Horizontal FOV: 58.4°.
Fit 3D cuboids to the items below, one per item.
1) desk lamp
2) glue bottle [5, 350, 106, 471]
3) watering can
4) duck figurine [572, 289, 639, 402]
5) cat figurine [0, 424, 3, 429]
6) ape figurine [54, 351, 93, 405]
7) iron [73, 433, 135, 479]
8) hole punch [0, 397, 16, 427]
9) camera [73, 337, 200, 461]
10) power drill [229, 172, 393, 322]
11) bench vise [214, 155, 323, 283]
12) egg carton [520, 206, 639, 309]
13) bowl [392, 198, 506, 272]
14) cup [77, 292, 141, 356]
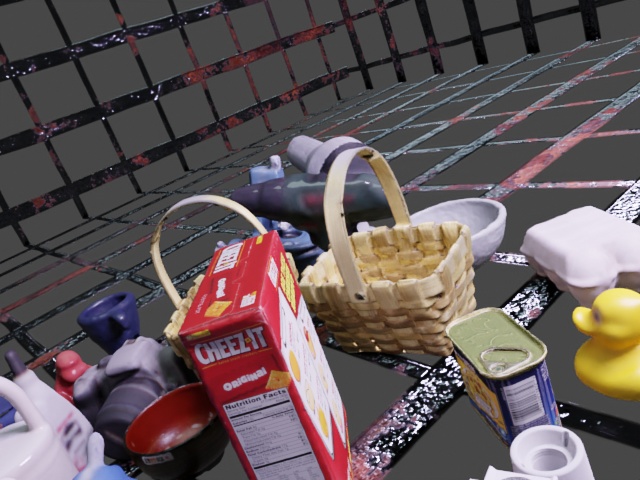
[{"bbox_3d":[0.021,-0.077,0.981,0.118,0.214,0.202,-28,20,-20],"label":"desk lamp"},{"bbox_3d":[-0.295,0.193,0.619,0.037,0.173,0.078,-18,19,7],"label":"glue bottle"},{"bbox_3d":[-0.284,0.212,0.523,0.172,0.194,0.101,-4,24,39],"label":"watering can"},{"bbox_3d":[0.265,0.082,0.486,0.104,0.086,0.078,0,27,45],"label":"duck figurine"},{"bbox_3d":[-0.372,0.260,0.599,0.067,0.118,0.128,-3,25,40],"label":"cat figurine"},{"bbox_3d":[-0.332,0.194,0.782,0.078,0.092,0.076,-29,21,-25],"label":"ape figurine"},{"bbox_3d":[-0.159,0.253,0.364,0.118,0.142,0.258,-17,19,9],"label":"iron"},{"bbox_3d":[-0.461,0.242,0.784,0.100,0.091,0.109,-6,23,36],"label":"hole punch"},{"bbox_3d":[-0.233,0.189,0.681,0.143,0.101,0.137,-17,19,9],"label":"camera"},{"bbox_3d":[0.007,0.003,0.782,0.229,0.209,0.076,-13,20,20],"label":"power drill"},{"bbox_3d":[-0.088,-0.013,0.908,0.207,0.220,0.121,-18,19,7],"label":"bench vise"},{"bbox_3d":[0.305,0.016,0.656,0.107,0.069,0.150,-21,19,-2],"label":"egg carton"},{"bbox_3d":[0.182,0.007,0.799,0.167,0.075,0.167,-18,19,7],"label":"bowl"},{"bbox_3d":[-0.314,0.143,0.900,0.092,0.095,0.117,-33,22,-32],"label":"cup"}]
